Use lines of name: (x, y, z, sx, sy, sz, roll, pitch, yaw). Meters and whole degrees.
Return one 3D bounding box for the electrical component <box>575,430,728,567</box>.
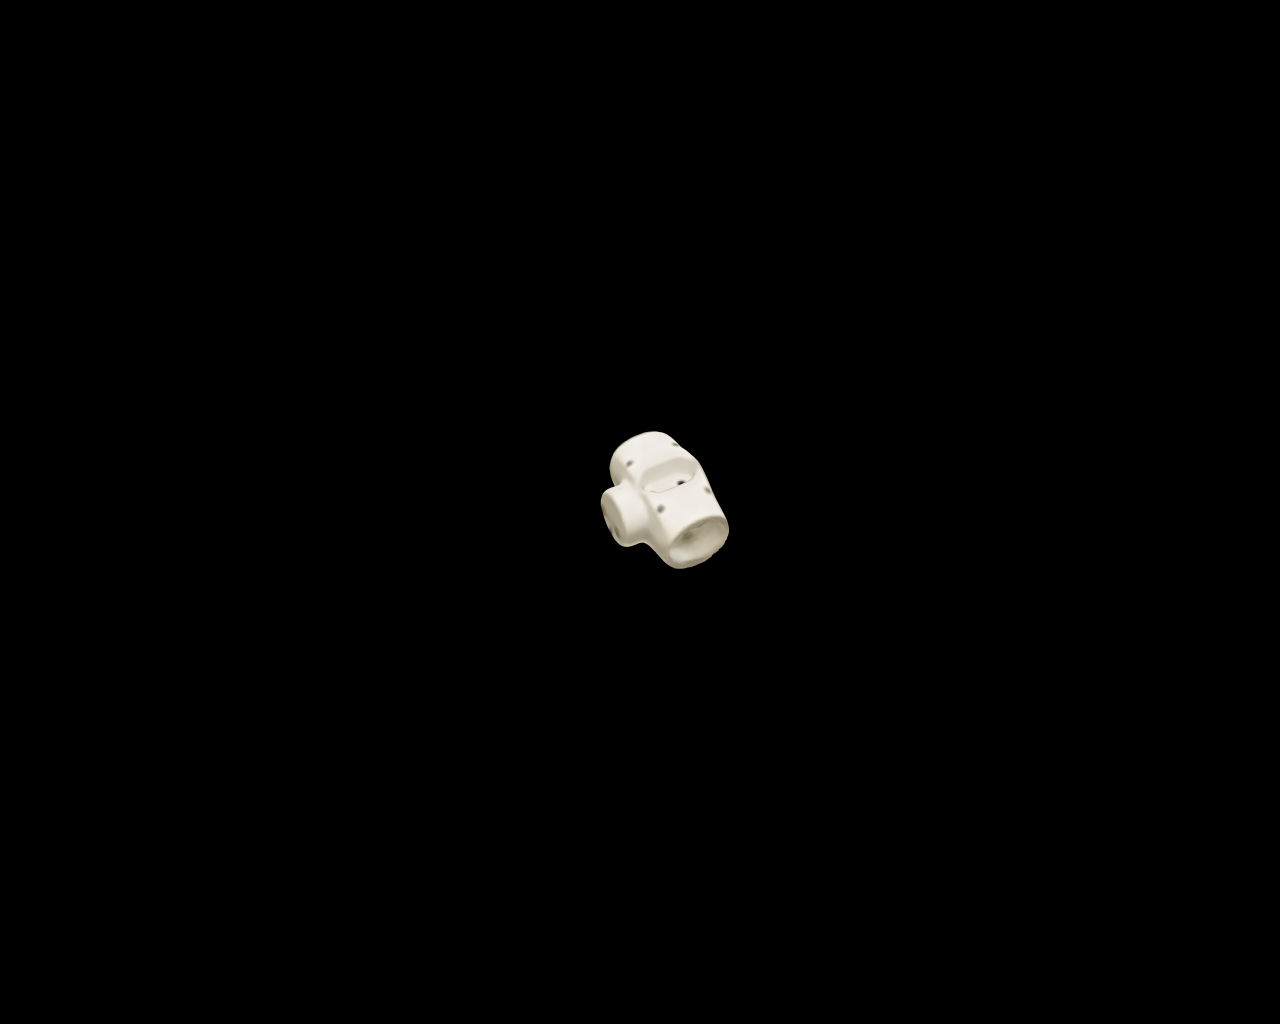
electrical component: (0.001, -0.003, 0.650, 0.079, 0.077, 0.043, -21, -36, -16)
